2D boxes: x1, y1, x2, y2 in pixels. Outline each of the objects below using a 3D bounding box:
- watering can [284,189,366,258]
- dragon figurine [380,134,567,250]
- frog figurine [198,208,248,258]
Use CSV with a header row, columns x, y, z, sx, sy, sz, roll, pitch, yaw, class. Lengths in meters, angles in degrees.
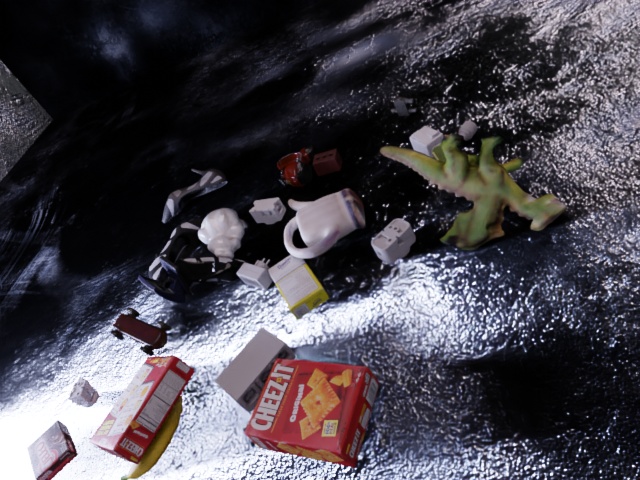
x,y,z,sx,sy,sz,roll,pitch,yaw,class
0.004,-0.069,1.362,0.224,0.102,0.355,-24,28,7,watering can
0.320,-0.099,1.141,0.410,0.120,0.246,3,71,23,dragon figurine
-0.285,-0.014,1.477,0.137,0.120,0.163,0,32,8,frog figurine
